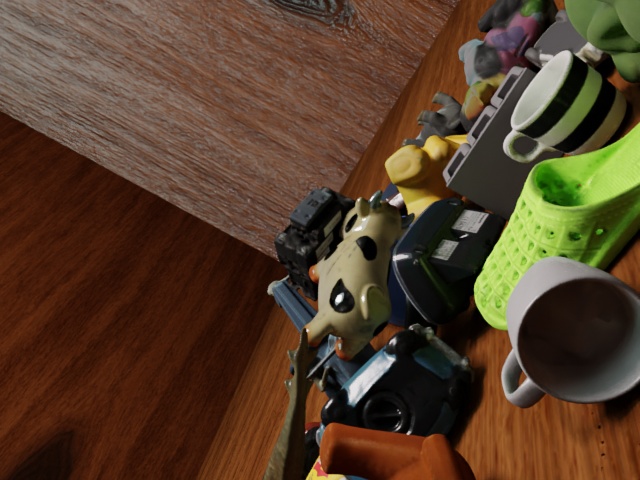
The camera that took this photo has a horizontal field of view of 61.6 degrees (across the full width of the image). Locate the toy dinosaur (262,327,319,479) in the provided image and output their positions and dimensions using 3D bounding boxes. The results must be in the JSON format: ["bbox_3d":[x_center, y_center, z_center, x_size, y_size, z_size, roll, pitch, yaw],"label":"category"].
[{"bbox_3d":[-0.047,0.298,0.417,0.199,0.105,0.470,-104,25,-62],"label":"toy dinosaur"}]

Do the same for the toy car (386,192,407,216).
[{"bbox_3d":[0.151,-0.072,0.916,0.202,0.089,0.053,-42,58,32],"label":"toy car"}]

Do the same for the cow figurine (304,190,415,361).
[{"bbox_3d":[0.048,0.028,0.624,0.127,0.085,0.195,-41,25,35],"label":"cow figurine"}]

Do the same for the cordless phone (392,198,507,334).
[{"bbox_3d":[0.141,0.059,0.618,0.146,0.089,0.184,-44,-36,-43],"label":"cordless phone"}]

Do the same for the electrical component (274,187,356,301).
[{"bbox_3d":[-0.001,-0.002,0.716,0.115,0.058,0.134,-50,-29,-30],"label":"electrical component"}]

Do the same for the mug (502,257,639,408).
[{"bbox_3d":[0.166,0.062,0.375,0.109,0.081,0.107,-65,-7,17],"label":"mug"}]

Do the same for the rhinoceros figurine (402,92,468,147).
[{"bbox_3d":[0.209,-0.168,0.936,0.073,0.112,0.190,-54,-12,-26],"label":"rhinoceros figurine"}]

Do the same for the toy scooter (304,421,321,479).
[{"bbox_3d":[-0.032,0.343,0.782,0.135,0.075,0.184,148,146,-82],"label":"toy scooter"}]

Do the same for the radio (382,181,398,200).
[{"bbox_3d":[0.135,-0.027,1.125,0.229,0.073,0.131,-56,7,33],"label":"radio"}]

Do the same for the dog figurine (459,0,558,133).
[{"bbox_3d":[0.280,-0.258,0.800,0.191,0.108,0.219,-53,13,40],"label":"dog figurine"}]

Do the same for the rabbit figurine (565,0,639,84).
[{"bbox_3d":[0.263,-0.204,0.421,0.121,0.159,0.170,-47,13,28],"label":"rabbit figurine"}]

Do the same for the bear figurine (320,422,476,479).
[{"bbox_3d":[0.062,0.208,0.337,0.196,0.132,0.120,-69,-23,-80],"label":"bear figurine"}]

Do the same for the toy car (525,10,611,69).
[{"bbox_3d":[0.310,-0.238,0.654,0.073,0.056,0.202,-53,9,19],"label":"toy car"}]

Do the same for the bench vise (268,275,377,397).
[{"bbox_3d":[-0.002,0.138,0.779,0.129,0.241,0.223,-37,-26,-11],"label":"bench vise"}]

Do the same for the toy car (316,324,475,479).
[{"bbox_3d":[0.077,0.164,0.541,0.161,0.109,0.103,-53,-13,-3],"label":"toy car"}]

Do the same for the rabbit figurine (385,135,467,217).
[{"bbox_3d":[0.197,-0.098,0.746,0.173,0.122,0.162,-28,0,25],"label":"rabbit figurine"}]
